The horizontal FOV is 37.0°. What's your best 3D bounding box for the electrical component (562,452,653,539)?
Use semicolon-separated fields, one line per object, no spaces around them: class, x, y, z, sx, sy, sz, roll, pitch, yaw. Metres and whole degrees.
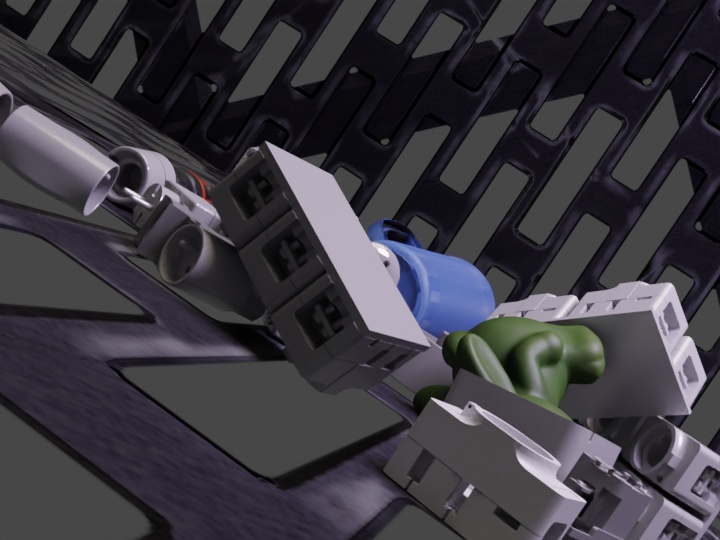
electrical component;0.149;0.154;0.684;0.081;0.063;0.042;32;4;-42

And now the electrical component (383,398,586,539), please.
electrical component;0.068;0.111;0.571;0.089;0.055;0.050;35;3;30

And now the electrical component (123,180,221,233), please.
electrical component;-0.152;-0.043;0.846;0.077;0.047;0.066;31;3;-36

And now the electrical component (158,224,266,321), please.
electrical component;-0.092;0.005;0.729;0.081;0.043;0.043;31;3;-43

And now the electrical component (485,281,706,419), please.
electrical component;0.214;0.077;1.004;0.186;0.060;0.105;-9;-68;41

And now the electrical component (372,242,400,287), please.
electrical component;0.000;0.000;0.840;0.048;0.048;0.062;33;-5;-20

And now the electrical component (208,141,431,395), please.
electrical component;-0.030;0.002;0.708;0.089;0.062;0.150;20;36;-60

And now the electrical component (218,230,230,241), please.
electrical component;-0.088;-0.020;0.825;0.043;0.081;0.043;34;2;-1

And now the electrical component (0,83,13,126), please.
electrical component;-0.273;-0.115;0.734;0.055;0.048;0.066;26;2;2

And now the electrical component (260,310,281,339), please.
electrical component;-0.029;0.039;0.816;0.100;0.048;0.100;33;3;-20

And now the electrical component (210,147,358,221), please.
electrical component;-0.076;-0.031;0.900;0.109;0.108;0.056;35;0;40

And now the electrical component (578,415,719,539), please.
electrical component;0.255;0.183;1.000;0.060;0.105;0.186;33;2;-18

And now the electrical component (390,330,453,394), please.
electrical component;0.080;0.094;1.022;0.108;0.060;0.108;33;2;-2

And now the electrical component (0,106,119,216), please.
electrical component;-0.213;-0.077;0.772;0.077;0.043;0.079;33;3;0

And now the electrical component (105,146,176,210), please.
electrical component;-0.196;-0.080;0.939;0.055;0.055;0.047;34;6;15

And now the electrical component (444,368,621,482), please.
electrical component;0.114;0.122;0.755;0.113;0.057;0.078;24;-5;41

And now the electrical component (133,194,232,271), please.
electrical component;-0.124;-0.017;0.772;0.064;0.042;0.081;34;3;-18
